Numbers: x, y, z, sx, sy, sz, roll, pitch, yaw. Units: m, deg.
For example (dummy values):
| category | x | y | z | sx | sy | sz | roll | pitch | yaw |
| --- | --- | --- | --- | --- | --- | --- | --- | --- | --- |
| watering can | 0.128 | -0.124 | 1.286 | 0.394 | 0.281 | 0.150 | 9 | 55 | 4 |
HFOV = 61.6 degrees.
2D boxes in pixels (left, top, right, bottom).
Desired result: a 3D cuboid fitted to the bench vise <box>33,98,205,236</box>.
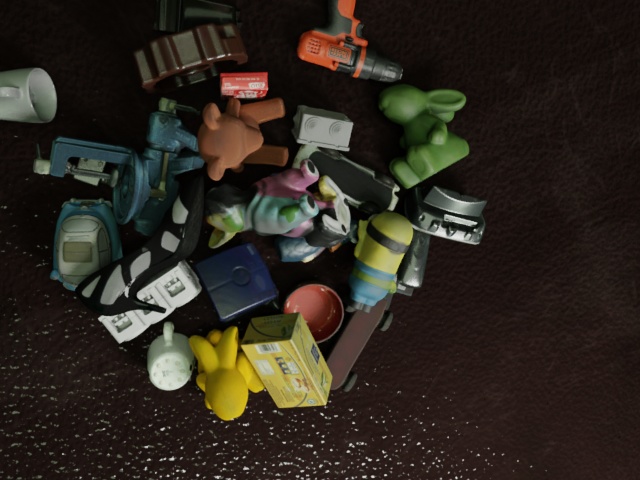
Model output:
| category | x | y | z | sx | sy | sz | roll | pitch | yaw |
| --- | --- | --- | --- | --- | --- | --- | --- | --- | --- |
| bench vise | -0.298 | -0.118 | 0.818 | 0.240 | 0.129 | 0.223 | 5 | 113 | -35 |

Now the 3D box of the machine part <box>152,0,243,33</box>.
| category | x | y | z | sx | sy | sz | roll | pitch | yaw |
| --- | --- | --- | --- | --- | --- | --- | --- | --- | --- |
| machine part | -0.193 | -0.360 | 0.858 | 0.139 | 0.039 | 0.084 | 7 | 94 | -10 |

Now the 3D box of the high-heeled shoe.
| category | x | y | z | sx | sy | sz | roll | pitch | yaw |
| --- | --- | --- | --- | --- | --- | --- | --- | --- | --- |
| high-heeled shoe | -0.272 | 0.002 | 0.819 | 0.145 | 0.086 | 0.248 | 18 | 88 | 2 |

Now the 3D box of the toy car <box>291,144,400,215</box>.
| category | x | y | z | sx | sy | sz | roll | pitch | yaw |
| --- | --- | --- | --- | --- | --- | --- | --- | --- | --- |
| toy car | 0.048 | -0.105 | 0.943 | 0.201 | 0.056 | 0.073 | 25 | 89 | -16 |

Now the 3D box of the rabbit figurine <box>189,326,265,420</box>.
| category | x | y | z | sx | sy | sz | roll | pitch | yaw |
| --- | --- | --- | --- | --- | --- | --- | --- | --- | --- |
| rabbit figurine | -0.153 | 0.224 | 0.905 | 0.122 | 0.173 | 0.162 | -12 | 107 | -4 |

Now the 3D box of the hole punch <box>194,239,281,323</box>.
| category | x | y | z | sx | sy | sz | roll | pitch | yaw |
| --- | --- | --- | --- | --- | --- | --- | --- | --- | --- |
| hole punch | -0.141 | 0.071 | 0.905 | 0.116 | 0.092 | 0.142 | -28 | 77 | -5 |

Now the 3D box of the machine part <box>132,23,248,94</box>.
| category | x | y | z | sx | sy | sz | roll | pitch | yaw |
| --- | --- | --- | --- | --- | --- | --- | --- | --- | --- |
| machine part | -0.194 | -0.272 | 0.808 | 0.179 | 0.179 | 0.056 | -18 | 101 | -7 |

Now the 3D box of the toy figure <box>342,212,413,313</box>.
| category | x | y | z | sx | sy | sz | roll | pitch | yaw |
| --- | --- | --- | --- | --- | --- | --- | --- | --- | --- |
| toy figure | 0.102 | 0.039 | 0.923 | 0.082 | 0.089 | 0.180 | 17 | 95 | -43 |

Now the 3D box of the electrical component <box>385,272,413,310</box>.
| category | x | y | z | sx | sy | sz | roll | pitch | yaw |
| --- | --- | --- | --- | --- | --- | --- | --- | --- | --- |
| electrical component | 0.134 | 0.075 | 0.996 | 0.075 | 0.048 | 0.119 | 21 | 94 | -13 |

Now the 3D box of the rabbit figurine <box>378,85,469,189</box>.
| category | x | y | z | sx | sy | sz | roll | pitch | yaw |
| --- | --- | --- | --- | --- | --- | --- | --- | --- | --- |
| rabbit figurine | 0.177 | -0.199 | 0.922 | 0.159 | 0.121 | 0.170 | -31 | 89 | -8 |

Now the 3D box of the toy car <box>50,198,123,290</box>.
| category | x | y | z | sx | sy | sz | roll | pitch | yaw |
| --- | --- | --- | --- | --- | --- | --- | --- | --- | --- |
| toy car | -0.373 | 0.016 | 0.861 | 0.109 | 0.103 | 0.161 | 2 | 102 | -12 |

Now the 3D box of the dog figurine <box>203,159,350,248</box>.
| category | x | y | z | sx | sy | sz | roll | pitch | yaw |
| --- | --- | --- | --- | --- | --- | --- | --- | --- | --- |
| dog figurine | -0.081 | -0.040 | 0.883 | 0.219 | 0.108 | 0.191 | -16 | 147 | 27 |

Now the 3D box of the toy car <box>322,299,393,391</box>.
| category | x | y | z | sx | sy | sz | roll | pitch | yaw |
| --- | --- | --- | --- | --- | --- | --- | --- | --- | --- |
| toy car | 0.058 | 0.187 | 0.999 | 0.089 | 0.053 | 0.202 | 28 | 97 | -2 |

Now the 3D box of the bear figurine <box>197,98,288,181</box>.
| category | x | y | z | sx | sy | sz | roll | pitch | yaw |
| --- | --- | --- | --- | --- | --- | --- | --- | --- | --- |
| bear figurine | -0.114 | -0.159 | 0.824 | 0.132 | 0.196 | 0.120 | -4 | 103 | -4 |

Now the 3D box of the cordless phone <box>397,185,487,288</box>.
| category | x | y | z | sx | sy | sz | roll | pitch | yaw |
| --- | --- | --- | --- | --- | --- | --- | --- | --- | --- |
| cordless phone | 0.214 | 0.003 | 0.959 | 0.146 | 0.089 | 0.184 | 14 | 85 | -13 |

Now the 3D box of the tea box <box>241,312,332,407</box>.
| category | x | y | z | sx | sy | sz | roll | pitch | yaw |
| --- | --- | --- | --- | --- | --- | --- | --- | --- | --- |
| tea box | -0.053 | 0.209 | 0.925 | 0.098 | 0.068 | 0.169 | -8 | 125 | 20 |

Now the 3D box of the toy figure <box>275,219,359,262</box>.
| category | x | y | z | sx | sy | sz | roll | pitch | yaw |
| --- | --- | --- | --- | --- | --- | --- | --- | --- | --- |
| toy figure | -0.002 | -0.004 | 0.951 | 0.154 | 0.058 | 0.064 | -16 | 111 | -13 |

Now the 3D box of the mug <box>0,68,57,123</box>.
| category | x | y | z | sx | sy | sz | roll | pitch | yaw |
| --- | --- | --- | --- | --- | --- | --- | --- | --- | --- |
| mug | -0.470 | -0.212 | 0.802 | 0.107 | 0.109 | 0.080 | -3 | 106 | 4 |

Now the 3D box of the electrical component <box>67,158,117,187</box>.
| category | x | y | z | sx | sy | sz | roll | pitch | yaw |
| --- | --- | --- | --- | --- | --- | --- | --- | --- | --- |
| electrical component | -0.371 | -0.123 | 0.874 | 0.094 | 0.021 | 0.063 | 19 | 96 | -17 |
